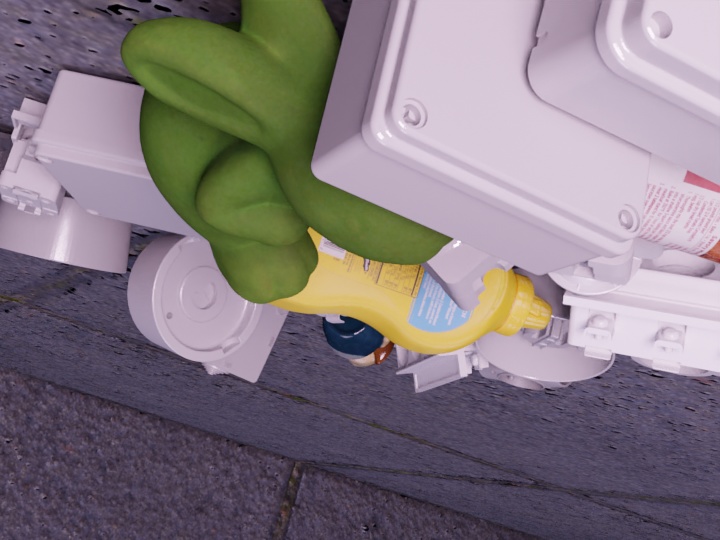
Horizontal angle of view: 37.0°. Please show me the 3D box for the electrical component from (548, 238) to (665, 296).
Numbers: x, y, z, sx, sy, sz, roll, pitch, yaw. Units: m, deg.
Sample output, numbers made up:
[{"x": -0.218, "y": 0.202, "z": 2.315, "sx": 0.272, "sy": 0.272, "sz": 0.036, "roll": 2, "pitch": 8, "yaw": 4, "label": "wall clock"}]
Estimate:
[{"x": 0.127, "y": -0.019, "z": 0.589, "sx": 0.078, "sy": 0.058, "sz": 0.057, "roll": 11, "pitch": 161, "yaw": 15, "label": "electrical component"}]

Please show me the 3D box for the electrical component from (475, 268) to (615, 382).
[{"x": 0.136, "y": 0.039, "z": 0.772, "sx": 0.099, "sy": 0.064, "sz": 0.099, "roll": 14, "pitch": 165, "yaw": 4, "label": "electrical component"}]

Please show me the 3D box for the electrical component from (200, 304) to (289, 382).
[{"x": -0.119, "y": 0.048, "z": 0.985, "sx": 0.048, "sy": 0.099, "sz": 0.100, "roll": 18, "pitch": 171, "yaw": 44, "label": "electrical component"}]

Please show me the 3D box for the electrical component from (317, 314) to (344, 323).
[{"x": 0.000, "y": 0.000, "z": 0.765, "sx": 0.079, "sy": 0.063, "sz": 0.121, "roll": 26, "pitch": 162, "yaw": -34, "label": "electrical component"}]

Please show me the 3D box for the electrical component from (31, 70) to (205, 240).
[{"x": -0.128, "y": -0.067, "z": 0.662, "sx": 0.109, "sy": 0.056, "sz": 0.108, "roll": 13, "pitch": 165, "yaw": 8, "label": "electrical component"}]

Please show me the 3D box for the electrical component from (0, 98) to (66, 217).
[{"x": -0.210, "y": -0.072, "z": 0.712, "sx": 0.042, "sy": 0.063, "sz": 0.081, "roll": 16, "pitch": 164, "yaw": -8, "label": "electrical component"}]

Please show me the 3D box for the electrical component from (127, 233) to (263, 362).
[{"x": -0.140, "y": 0.018, "z": 0.889, "sx": 0.108, "sy": 0.108, "sz": 0.060, "roll": 28, "pitch": 166, "yaw": -40, "label": "electrical component"}]

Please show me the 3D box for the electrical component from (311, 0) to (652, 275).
[{"x": 0.050, "y": -0.068, "z": 0.387, "sx": 0.109, "sy": 0.108, "sz": 0.056, "roll": 22, "pitch": 158, "yaw": -24, "label": "electrical component"}]

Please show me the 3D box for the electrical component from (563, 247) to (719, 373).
[{"x": 0.187, "y": 0.021, "z": 0.634, "sx": 0.121, "sy": 0.078, "sz": 0.063, "roll": 10, "pitch": 119, "yaw": 18, "label": "electrical component"}]

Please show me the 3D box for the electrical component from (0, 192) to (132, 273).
[{"x": -0.229, "y": -0.039, "z": 0.836, "sx": 0.108, "sy": 0.060, "sz": 0.108, "roll": 13, "pitch": 180, "yaw": 0, "label": "electrical component"}]

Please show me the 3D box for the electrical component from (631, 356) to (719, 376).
[{"x": 0.209, "y": 0.035, "z": 0.702, "sx": 0.089, "sy": 0.055, "sz": 0.050, "roll": 13, "pitch": 165, "yaw": 9, "label": "electrical component"}]

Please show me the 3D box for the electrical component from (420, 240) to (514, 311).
[{"x": 0.042, "y": -0.031, "z": 0.566, "sx": 0.089, "sy": 0.050, "sz": 0.055, "roll": 49, "pitch": 179, "yaw": 24, "label": "electrical component"}]

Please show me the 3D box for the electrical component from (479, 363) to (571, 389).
[{"x": 0.135, "y": 0.070, "z": 0.919, "sx": 0.077, "sy": 0.044, "sz": 0.079, "roll": 3, "pitch": 160, "yaw": 37, "label": "electrical component"}]

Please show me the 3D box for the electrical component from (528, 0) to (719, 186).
[{"x": 0.122, "y": -0.077, "z": 0.350, "sx": 0.113, "sy": 0.078, "sz": 0.057, "roll": 21, "pitch": 166, "yaw": -21, "label": "electrical component"}]

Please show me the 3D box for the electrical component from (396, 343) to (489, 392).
[{"x": 0.073, "y": 0.054, "z": 0.881, "sx": 0.063, "sy": 0.078, "sz": 0.121, "roll": -4, "pitch": 169, "yaw": -14, "label": "electrical component"}]
